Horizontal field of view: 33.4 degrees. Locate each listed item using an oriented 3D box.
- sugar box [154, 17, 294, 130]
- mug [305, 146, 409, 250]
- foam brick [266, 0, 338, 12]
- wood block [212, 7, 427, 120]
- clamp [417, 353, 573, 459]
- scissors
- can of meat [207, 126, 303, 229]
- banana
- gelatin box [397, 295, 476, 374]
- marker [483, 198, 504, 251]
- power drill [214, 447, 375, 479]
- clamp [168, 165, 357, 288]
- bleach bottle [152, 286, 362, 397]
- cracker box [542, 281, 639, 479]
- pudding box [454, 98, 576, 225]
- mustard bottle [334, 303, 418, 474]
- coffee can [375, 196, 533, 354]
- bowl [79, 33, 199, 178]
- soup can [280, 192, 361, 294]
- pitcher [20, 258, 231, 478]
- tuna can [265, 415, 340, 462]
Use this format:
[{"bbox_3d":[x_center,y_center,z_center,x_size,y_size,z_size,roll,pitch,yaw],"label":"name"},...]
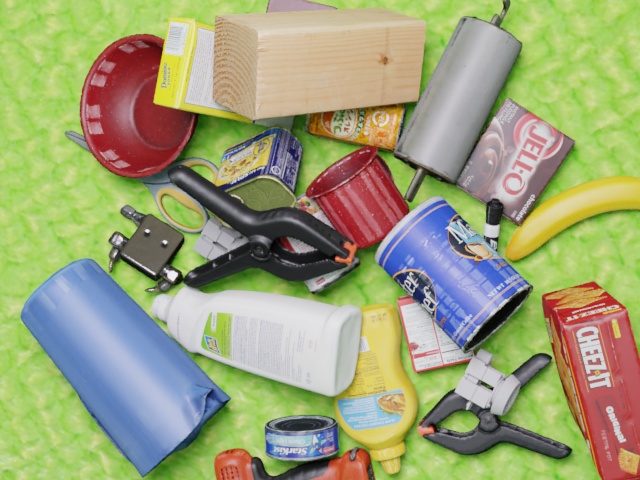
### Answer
[{"bbox_3d":[-0.093,-0.176,1.150,0.048,0.175,0.093,17,97,37],"label":"sugar box"},{"bbox_3d":[0.049,-0.050,1.175,0.093,0.117,0.081,-22,111,37],"label":"mug"},{"bbox_3d":[-0.021,-0.241,1.191,0.078,0.053,0.051,15,98,7],"label":"foam brick"},{"bbox_3d":[0.000,-0.186,1.108,0.205,0.090,0.091,-10,116,-33],"label":"wood block"},{"bbox_3d":[0.199,0.209,1.209,0.171,0.039,0.120,-21,83,14],"label":"clamp"},{"bbox_3d":[-0.197,-0.092,1.249,0.202,0.016,0.096,43,98,2],"label":"scissors"},{"bbox_3d":[-0.070,-0.070,1.182,0.102,0.084,0.057,-21,132,32],"label":"can of meat"},{"bbox_3d":[0.296,-0.030,1.174,0.198,0.037,0.069,-13,92,9],"label":"banana"},{"bbox_3d":[0.133,0.101,1.213,0.073,0.030,0.089,-14,93,8],"label":"gelatin box"},{"bbox_3d":[0.187,0.009,1.180,0.020,0.020,0.121,7,118,7],"label":"marker"},{"bbox_3d":[-0.023,0.324,1.243,0.188,0.057,0.184,-11,94,9],"label":"power drill"},{"bbox_3d":[-0.066,-0.008,1.147,0.210,0.036,0.164,4,130,17],"label":"clamp"},{"bbox_3d":[-0.080,0.096,1.201,0.251,0.068,0.102,14,108,26],"label":"bleach bottle"},{"bbox_3d":[0.288,0.140,1.101,0.072,0.213,0.164,-16,93,8],"label":"cracker box"},{"bbox_3d":[0.213,-0.087,1.179,0.090,0.039,0.113,33,100,3],"label":"pudding box"},{"bbox_3d":[0.061,0.173,1.215,0.096,0.058,0.191,-13,93,19],"label":"mustard bottle"},{"bbox_3d":[0.143,0.037,1.145,0.103,0.102,0.140,-46,72,9],"label":"coffee can"},{"bbox_3d":[-0.193,-0.149,1.209,0.162,0.055,0.162,0,90,28],"label":"bowl"},{"bbox_3d":[-0.008,0.001,1.205,0.068,0.068,0.102,-33,91,10],"label":"soup can"},{"bbox_3d":[-0.233,0.147,1.229,0.149,0.145,0.243,-42,85,-3],"label":"pitcher"},{"bbox_3d":[-0.021,0.225,1.219,0.086,0.086,0.034,-2,94,8],"label":"tuna can"}]
